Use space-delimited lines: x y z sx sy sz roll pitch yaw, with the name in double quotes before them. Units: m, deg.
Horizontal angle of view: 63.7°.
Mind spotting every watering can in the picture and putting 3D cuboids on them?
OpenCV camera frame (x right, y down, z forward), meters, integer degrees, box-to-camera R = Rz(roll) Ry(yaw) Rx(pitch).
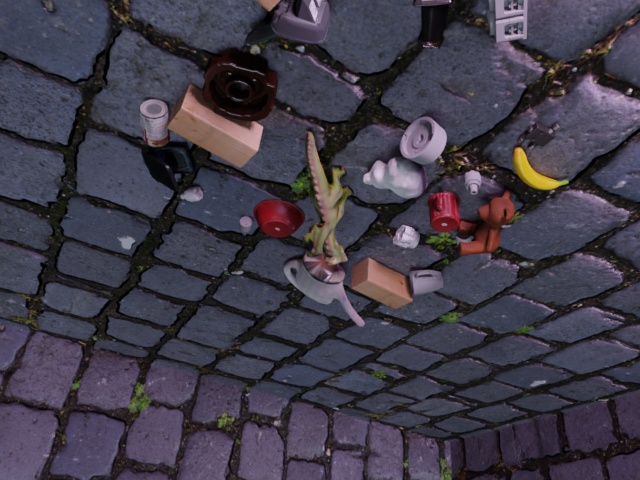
"watering can" 0.030 0.159 1.765 0.349 0.106 0.219 31 143 8

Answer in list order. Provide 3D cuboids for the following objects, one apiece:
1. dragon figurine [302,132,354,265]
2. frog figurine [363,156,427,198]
"dragon figurine" 0.004 -0.070 1.382 0.122 0.248 0.402 -3 146 21
"frog figurine" 0.191 -0.160 1.328 0.159 0.124 0.135 -13 161 7
